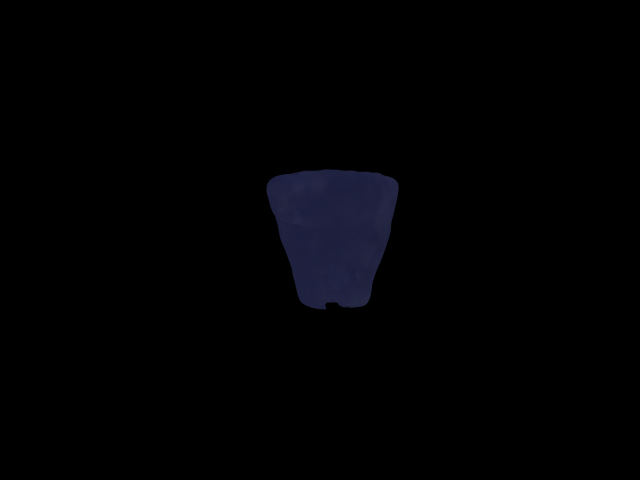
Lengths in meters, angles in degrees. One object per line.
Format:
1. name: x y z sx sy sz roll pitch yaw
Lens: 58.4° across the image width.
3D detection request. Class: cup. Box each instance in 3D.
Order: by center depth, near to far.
1. cup: 0.004 0.001 0.400 0.091 0.095 0.118 0 0 32
